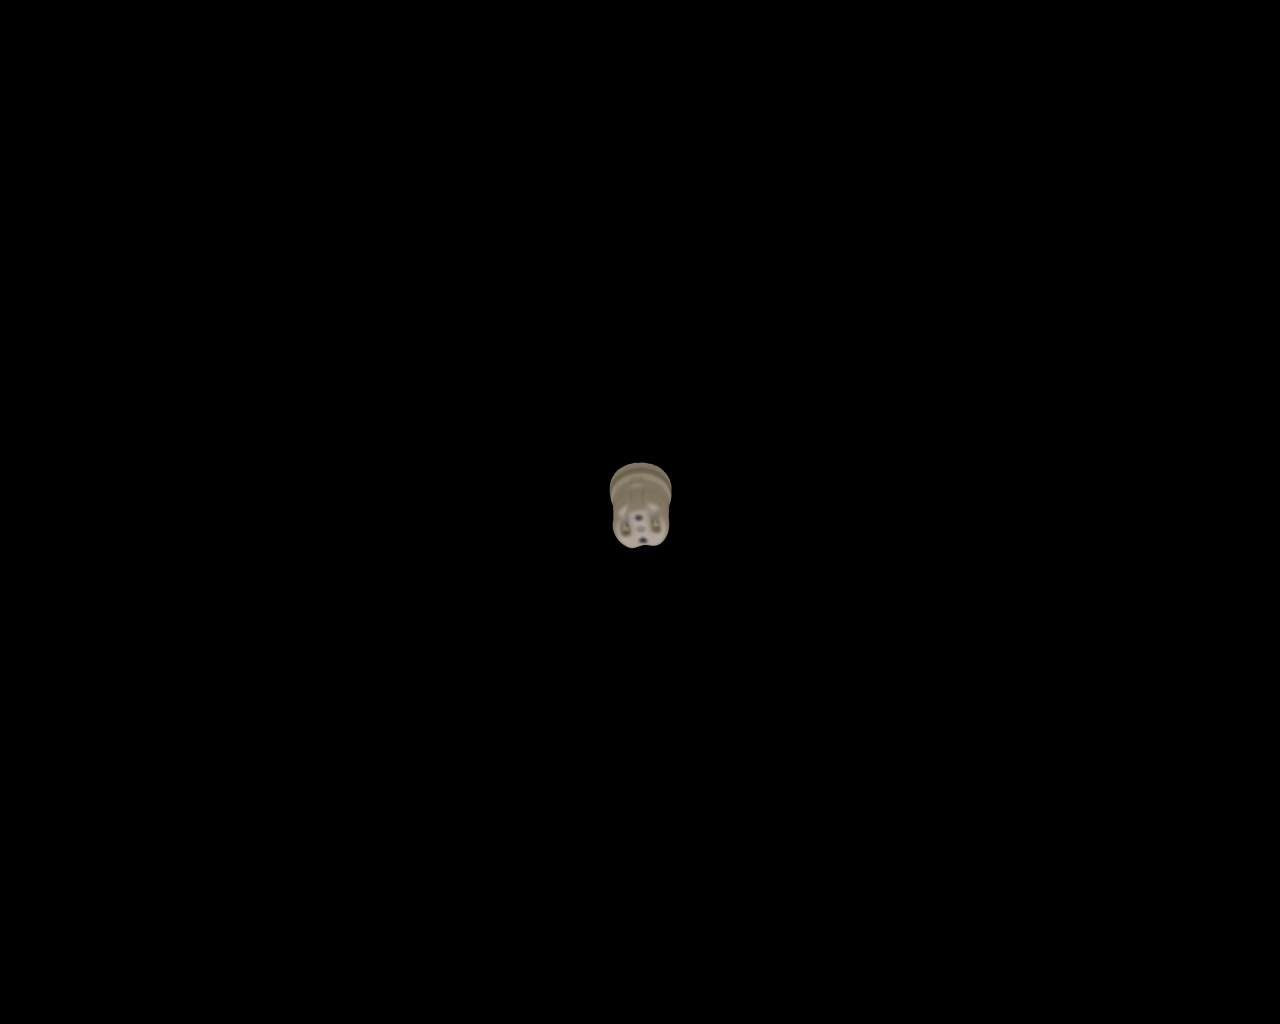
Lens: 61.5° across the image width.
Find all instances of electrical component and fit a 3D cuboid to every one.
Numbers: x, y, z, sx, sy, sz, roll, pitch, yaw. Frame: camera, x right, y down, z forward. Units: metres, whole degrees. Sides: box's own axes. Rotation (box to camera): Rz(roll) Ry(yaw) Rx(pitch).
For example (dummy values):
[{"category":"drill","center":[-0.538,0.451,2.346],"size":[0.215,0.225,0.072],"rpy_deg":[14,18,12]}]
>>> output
[{"category":"electrical component","center":[0.001,-0.003,0.650],"size":[0.040,0.040,0.046],"rpy_deg":[0,38,0]}]
